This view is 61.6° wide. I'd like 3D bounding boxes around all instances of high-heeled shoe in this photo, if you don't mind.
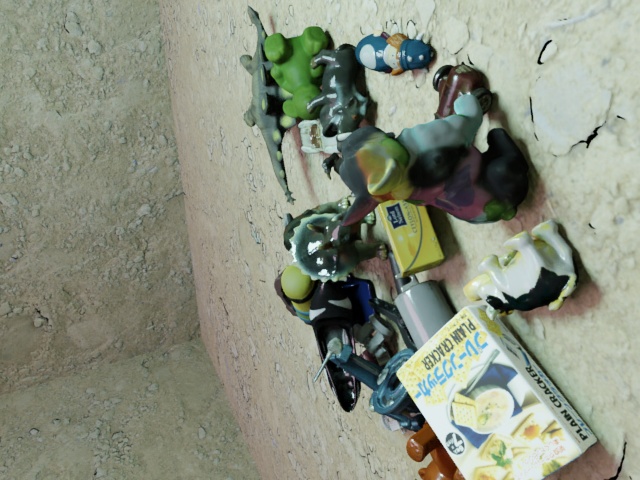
[{"bbox_3d":[0.029,0.201,0.994,0.145,0.086,0.248,-92,-13,-49],"label":"high-heeled shoe"}]

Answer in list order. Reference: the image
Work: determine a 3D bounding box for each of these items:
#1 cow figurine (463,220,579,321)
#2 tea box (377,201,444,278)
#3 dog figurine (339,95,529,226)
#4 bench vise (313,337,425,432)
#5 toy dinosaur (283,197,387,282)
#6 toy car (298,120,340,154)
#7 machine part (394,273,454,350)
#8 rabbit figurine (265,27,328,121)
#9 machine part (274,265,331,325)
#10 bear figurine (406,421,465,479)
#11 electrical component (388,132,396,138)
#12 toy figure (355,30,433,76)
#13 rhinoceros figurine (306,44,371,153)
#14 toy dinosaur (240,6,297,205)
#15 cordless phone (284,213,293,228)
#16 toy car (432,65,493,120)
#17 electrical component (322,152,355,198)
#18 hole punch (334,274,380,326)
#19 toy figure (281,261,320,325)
[{"bbox_3d":[0.248,0.056,0.668,0.098,0.068,0.167,61,155,20],"label":"cow figurine"},{"bbox_3d":[0.132,-0.033,0.843,0.098,0.068,0.169,50,-158,-79],"label":"tea box"},{"bbox_3d":[0.126,-0.066,0.629,0.191,0.219,0.108,52,146,5],"label":"dog figurine"},{"bbox_3d":[0.106,0.242,0.935,0.240,0.129,0.223,33,160,-11],"label":"bench vise"},{"bbox_3d":[-0.005,-0.009,1.068,0.405,0.192,0.131,9,109,65],"label":"toy dinosaur"},{"bbox_3d":[0.010,-0.213,1.090,0.202,0.056,0.073,-159,59,-64],"label":"toy car"},{"bbox_3d":[0.188,0.153,0.849,0.079,0.079,0.243,114,138,-57],"label":"machine part"},{"bbox_3d":[-0.040,-0.303,1.061,0.159,0.121,0.170,106,152,-68],"label":"rabbit figurine"},{"bbox_3d":[-0.020,0.128,1.249,0.180,0.056,0.179,23,141,19],"label":"machine part"},{"bbox_3d":[0.204,0.377,0.876,0.120,0.132,0.195,26,125,28],"label":"bear figurine"},{"bbox_3d":[0.100,-0.128,0.904,0.048,0.075,0.119,70,154,18],"label":"electrical component"},{"bbox_3d":[0.110,-0.281,0.816,0.064,0.058,0.155,44,176,-34],"label":"toy figure"},{"bbox_3d":[0.040,-0.248,0.958,0.112,0.073,0.190,-2,88,30],"label":"rhinoceros figurine"},{"bbox_3d":[-0.112,-0.308,1.233,0.198,0.105,0.471,178,81,-75],"label":"toy dinosaur"},{"bbox_3d":[-0.044,-0.012,1.309,0.146,0.089,0.184,107,147,-52],"label":"cordless phone"},{"bbox_3d":[0.174,-0.142,0.746,0.089,0.053,0.202,53,147,38],"label":"toy car"},{"bbox_3d":[0.054,-0.125,1.012,0.102,0.045,0.078,44,160,-2],"label":"electrical component"},{"bbox_3d":[0.060,0.142,1.139,0.116,0.092,0.142,180,74,-71],"label":"hole punch"},{"bbox_3d":[-0.023,0.118,1.115,0.089,0.082,0.179,-87,-14,-47],"label":"toy figure"}]
